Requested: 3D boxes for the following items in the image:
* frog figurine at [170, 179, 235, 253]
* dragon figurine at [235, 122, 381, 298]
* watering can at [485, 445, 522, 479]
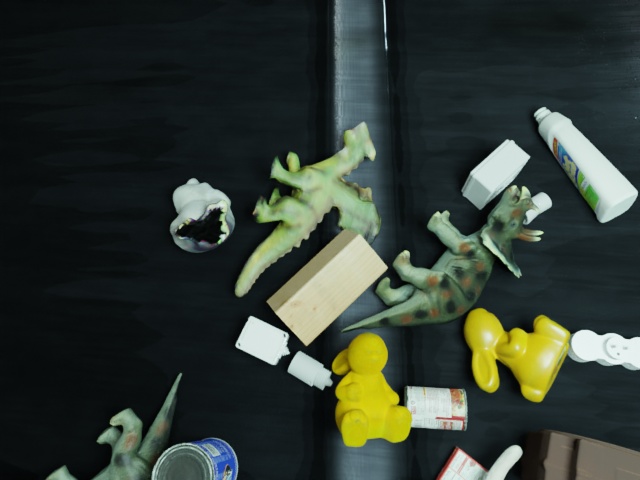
[{"bbox_3d":[-0.252,-0.052,1.068,0.137,0.121,0.162,-48,37,-2],"label":"frog figurine"},{"bbox_3d":[0.003,-0.052,1.032,0.243,0.121,0.413,17,81,3],"label":"dragon figurine"},{"bbox_3d":[0.201,0.483,0.792,0.346,0.103,0.227,-30,69,7],"label":"watering can"}]
